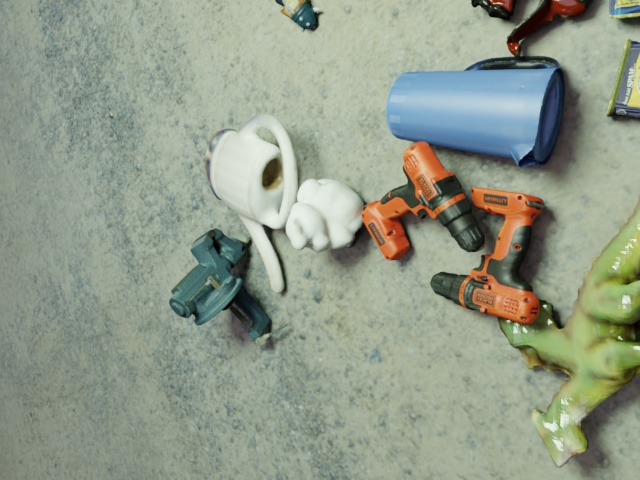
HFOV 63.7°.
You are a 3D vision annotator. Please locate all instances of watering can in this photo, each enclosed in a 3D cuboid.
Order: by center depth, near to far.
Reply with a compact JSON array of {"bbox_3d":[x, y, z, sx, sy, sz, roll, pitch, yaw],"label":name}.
[{"bbox_3d":[-0.131,-0.079,1.002,0.226,0.105,0.341,27,122,38],"label":"watering can"}]

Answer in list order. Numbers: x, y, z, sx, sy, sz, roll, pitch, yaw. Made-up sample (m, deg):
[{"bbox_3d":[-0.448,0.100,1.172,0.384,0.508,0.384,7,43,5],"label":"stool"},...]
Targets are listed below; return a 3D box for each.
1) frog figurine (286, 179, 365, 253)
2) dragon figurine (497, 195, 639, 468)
[{"bbox_3d":[0.003,-0.045,0.891,0.121,0.160,0.139,-32,75,27],"label":"frog figurine"},{"bbox_3d":[0.358,0.102,0.715,0.242,0.122,0.413,-4,80,40],"label":"dragon figurine"}]
